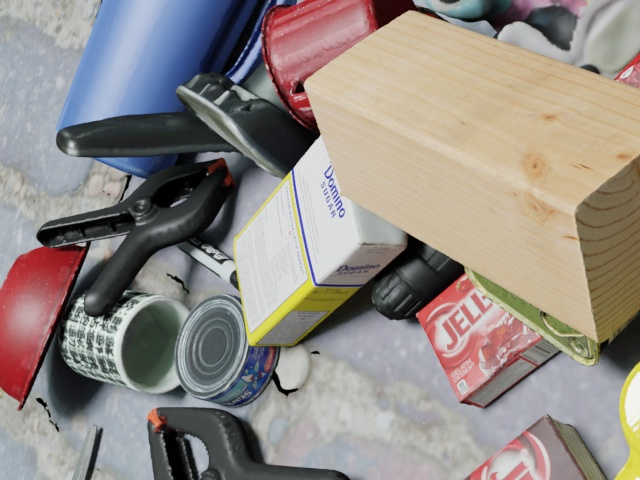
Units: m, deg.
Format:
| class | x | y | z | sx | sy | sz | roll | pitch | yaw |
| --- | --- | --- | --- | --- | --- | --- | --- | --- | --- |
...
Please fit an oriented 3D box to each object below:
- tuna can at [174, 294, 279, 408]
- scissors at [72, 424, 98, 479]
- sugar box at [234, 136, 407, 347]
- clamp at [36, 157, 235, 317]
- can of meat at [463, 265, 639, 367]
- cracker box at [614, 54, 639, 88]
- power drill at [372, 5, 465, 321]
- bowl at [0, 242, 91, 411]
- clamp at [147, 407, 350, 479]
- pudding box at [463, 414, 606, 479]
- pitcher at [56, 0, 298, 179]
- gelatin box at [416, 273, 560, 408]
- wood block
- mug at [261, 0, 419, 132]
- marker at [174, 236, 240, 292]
| class | x | y | z | sx | sy | sz | roll | pitch | yaw |
| --- | --- | --- | --- | --- | --- | --- | --- | --- | --- |
| tuna can | -0.074 | 0.086 | 0.834 | 0.086 | 0.033 | 0.086 | -18 | 62 | 37 |
| scissors | -0.237 | 0.263 | 0.926 | 0.096 | 0.016 | 0.201 | -11 | 66 | 39 |
| sugar box | -0.005 | 0.001 | 0.749 | 0.177 | 0.048 | 0.093 | -42 | 52 | 50 |
| clamp | -0.143 | -0.007 | 0.877 | 0.171 | 0.039 | 0.120 | -28 | 52 | -5 |
| can of meat | 0.148 | 0.010 | 0.619 | 0.084 | 0.057 | 0.102 | -40 | 52 | -16 |
| cracker box | 0.263 | -0.050 | 0.550 | 0.164 | 0.072 | 0.214 | -45 | 49 | 21 |
| power drill | 0.074 | -0.060 | 0.742 | 0.185 | 0.057 | 0.188 | -47 | 50 | 20 |
| bowl | -0.257 | 0.065 | 0.940 | 0.162 | 0.055 | 0.162 | -158 | 91 | -80 |
| clamp | -0.065 | 0.181 | 0.784 | 0.165 | 0.036 | 0.210 | -54 | 45 | 14 |
| pudding box | 0.129 | 0.171 | 0.608 | 0.090 | 0.039 | 0.113 | -45 | 48 | 20 |
| pitcher | -0.128 | -0.176 | 0.933 | 0.243 | 0.144 | 0.149 | -65 | 21 | 6 |
| gelatin box | 0.112 | 0.052 | 0.678 | 0.089 | 0.030 | 0.073 | -42 | 49 | 22 |
| wood block | 0.095 | -0.044 | 0.578 | 0.090 | 0.091 | 0.206 | -36 | 41 | -20 |
| mug | 0.017 | -0.122 | 0.705 | 0.082 | 0.093 | 0.117 | -18 | 25 | 32 |
| marker | -0.086 | 0.018 | 0.883 | 0.121 | 0.020 | 0.020 | 31 | 95 | 45 |
